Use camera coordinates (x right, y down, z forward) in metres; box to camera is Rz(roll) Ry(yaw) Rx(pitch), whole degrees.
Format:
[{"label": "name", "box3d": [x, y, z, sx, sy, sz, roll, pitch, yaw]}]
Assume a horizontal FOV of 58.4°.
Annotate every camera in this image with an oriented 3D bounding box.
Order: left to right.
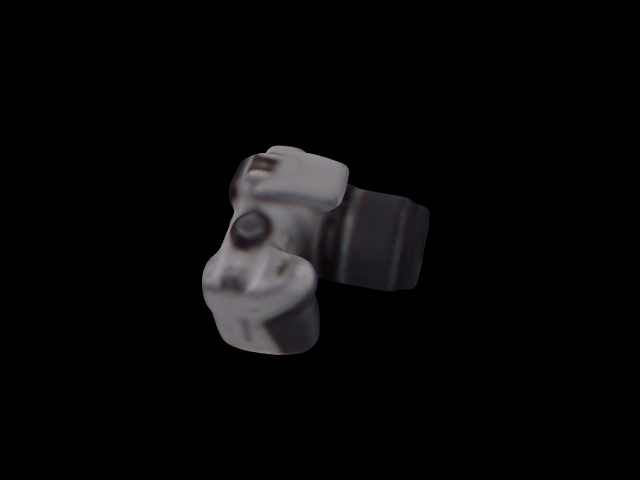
[{"label": "camera", "box3d": [0.004, 0.001, 0.400, 0.136, 0.101, 0.143, 10, 54, 8]}]
